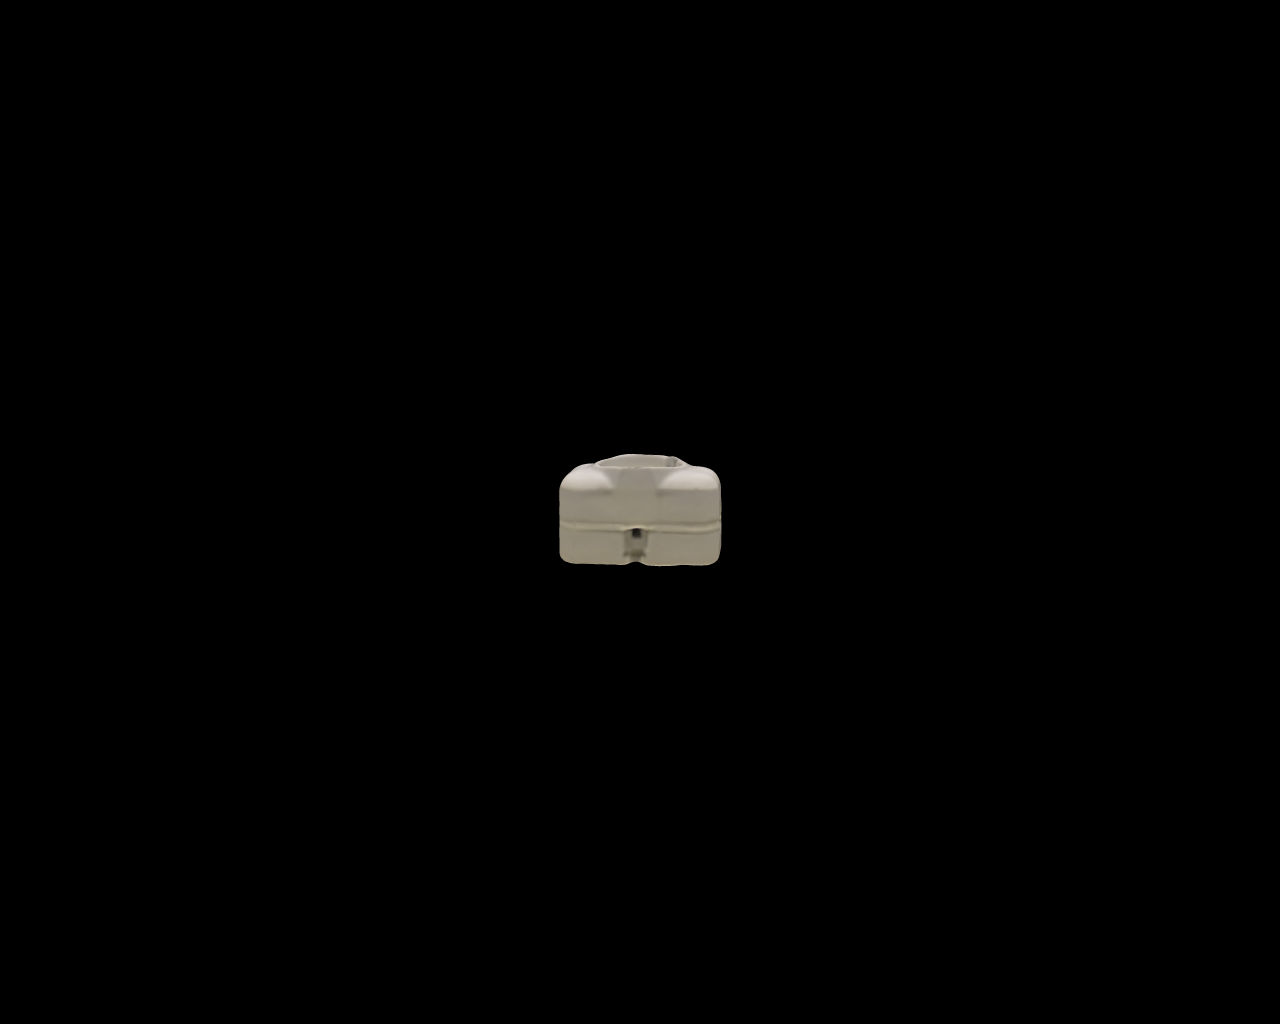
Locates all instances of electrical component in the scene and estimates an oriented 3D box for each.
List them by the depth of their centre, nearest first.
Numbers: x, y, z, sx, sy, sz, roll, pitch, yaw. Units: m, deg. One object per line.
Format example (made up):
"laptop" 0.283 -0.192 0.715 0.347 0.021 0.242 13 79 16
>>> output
"electrical component" 0.001 -0.003 0.650 0.095 0.059 0.054 1 12 7
